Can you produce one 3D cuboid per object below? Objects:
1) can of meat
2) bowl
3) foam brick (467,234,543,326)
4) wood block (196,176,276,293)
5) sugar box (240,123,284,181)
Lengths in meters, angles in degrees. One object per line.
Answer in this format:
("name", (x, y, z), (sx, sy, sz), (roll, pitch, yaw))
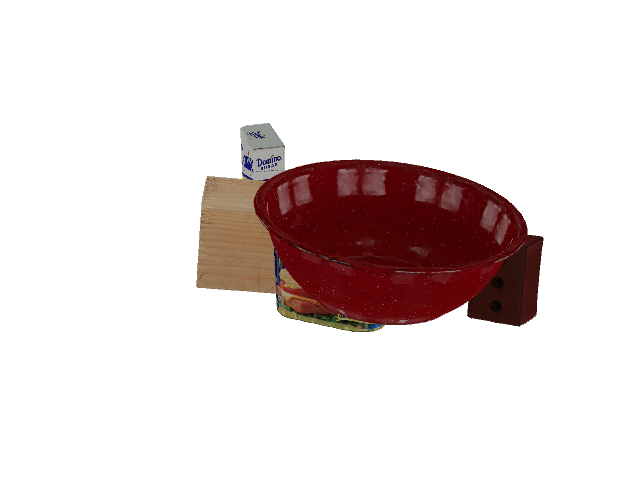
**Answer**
("can of meat", (0.011, 0.022, 0.864), (0.102, 0.084, 0.057), (11, 32, 21))
("bowl", (0.039, 0.005, 0.639), (0.162, 0.055, 0.162), (4, 24, -2))
("foam brick", (0.171, 0.034, 0.985), (0.053, 0.078, 0.051), (9, 15, 27))
("wood block", (-0.016, -0.001, 1.060), (0.206, 0.091, 0.090), (5, 21, -4))
("sugar box", (-0.071, -0.048, 1.328), (0.048, 0.176, 0.093), (-9, 25, -12))
